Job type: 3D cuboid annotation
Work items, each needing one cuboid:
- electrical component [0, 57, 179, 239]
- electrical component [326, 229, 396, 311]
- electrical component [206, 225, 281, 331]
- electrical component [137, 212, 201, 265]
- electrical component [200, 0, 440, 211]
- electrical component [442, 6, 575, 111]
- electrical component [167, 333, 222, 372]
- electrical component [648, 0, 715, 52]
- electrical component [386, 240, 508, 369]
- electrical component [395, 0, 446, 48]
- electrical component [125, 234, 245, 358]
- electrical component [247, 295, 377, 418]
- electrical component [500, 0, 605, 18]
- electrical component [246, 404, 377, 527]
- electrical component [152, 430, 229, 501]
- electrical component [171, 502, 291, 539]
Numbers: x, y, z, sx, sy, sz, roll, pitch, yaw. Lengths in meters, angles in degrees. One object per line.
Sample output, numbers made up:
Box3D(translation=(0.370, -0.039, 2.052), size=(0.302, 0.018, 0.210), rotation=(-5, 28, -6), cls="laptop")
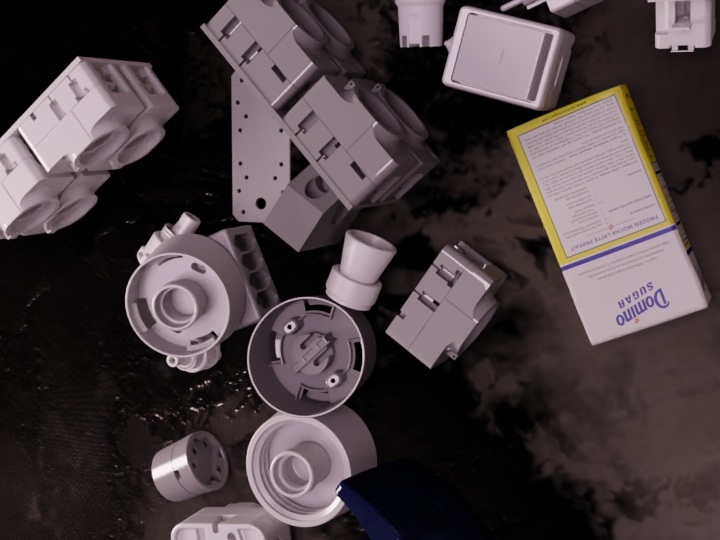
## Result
Box3D(translation=(-0.259, -0.102, 0.953), size=(0.186, 0.105, 0.060), rotation=(-39, 82, 22), cls="electrical component")
Box3D(translation=(0.000, 0.000, 0.892), size=(0.045, 0.045, 0.055), rotation=(27, 106, 17), cls="electrical component")
Box3D(translation=(-0.122, 0.014, 0.943), size=(0.076, 0.047, 0.083), rotation=(-23, 88, 24), cls="electrical component")
Box3D(translation=(-0.165, -0.022, 0.959), size=(0.048, 0.048, 0.062), rotation=(38, 102, 14), cls="electrical component")
Box3D(translation=(-0.025, -0.140, 0.851), size=(0.060, 0.105, 0.186), rotation=(-42, 80, 21), cls="electrical component")
Box3D(translation=(0.106, -0.162, 0.818), size=(0.096, 0.061, 0.061), rotation=(19, 104, 19), cls="electrical component")
Box3D(translation=(-0.150, 0.074, 0.954), size=(0.035, 0.061, 0.035), rotation=(3, 98, 22), cls="electrical component")
Box3D(translation=(0.230, -0.191, 0.760), size=(0.042, 0.081, 0.063), rotation=(4, 121, 22), cls="electrical component")
Box3D(translation=(0.073, 0.030, 0.862), size=(0.056, 0.050, 0.089), rotation=(39, 109, 14), cls="electrical component")
Box3D(translation=(0.048, -0.200, 0.850), size=(0.040, 0.040, 0.046), rotation=(4, 104, 22), cls="electrical component")
Box3D(translation=(-0.147, 0.023, 0.905), size=(0.099, 0.064, 0.099), rotation=(2, 104, 9), cls="electrical component")
Box3D(translation=(-0.038, 0.070, 0.906), size=(0.099, 0.064, 0.099), rotation=(3, 98, 22), cls="electrical component")
Box3D(translation=(0.137, -0.220, 0.805), size=(0.077, 0.047, 0.065), rotation=(-22, 88, 23), cls="electrical component")
Box3D(translation=(-0.046, 0.167, 0.924), size=(0.108, 0.060, 0.108), rotation=(3, 98, 22), cls="electrical component")
Box3D(translation=(-0.155, 0.179, 0.975), size=(0.047, 0.055, 0.055), rotation=(-26, 87, 27), cls="electrical component")
Box3D(translation=(-0.112, 0.243, 0.961), size=(0.095, 0.059, 0.053), rotation=(-5, 95, 23), cls="electrical component")
